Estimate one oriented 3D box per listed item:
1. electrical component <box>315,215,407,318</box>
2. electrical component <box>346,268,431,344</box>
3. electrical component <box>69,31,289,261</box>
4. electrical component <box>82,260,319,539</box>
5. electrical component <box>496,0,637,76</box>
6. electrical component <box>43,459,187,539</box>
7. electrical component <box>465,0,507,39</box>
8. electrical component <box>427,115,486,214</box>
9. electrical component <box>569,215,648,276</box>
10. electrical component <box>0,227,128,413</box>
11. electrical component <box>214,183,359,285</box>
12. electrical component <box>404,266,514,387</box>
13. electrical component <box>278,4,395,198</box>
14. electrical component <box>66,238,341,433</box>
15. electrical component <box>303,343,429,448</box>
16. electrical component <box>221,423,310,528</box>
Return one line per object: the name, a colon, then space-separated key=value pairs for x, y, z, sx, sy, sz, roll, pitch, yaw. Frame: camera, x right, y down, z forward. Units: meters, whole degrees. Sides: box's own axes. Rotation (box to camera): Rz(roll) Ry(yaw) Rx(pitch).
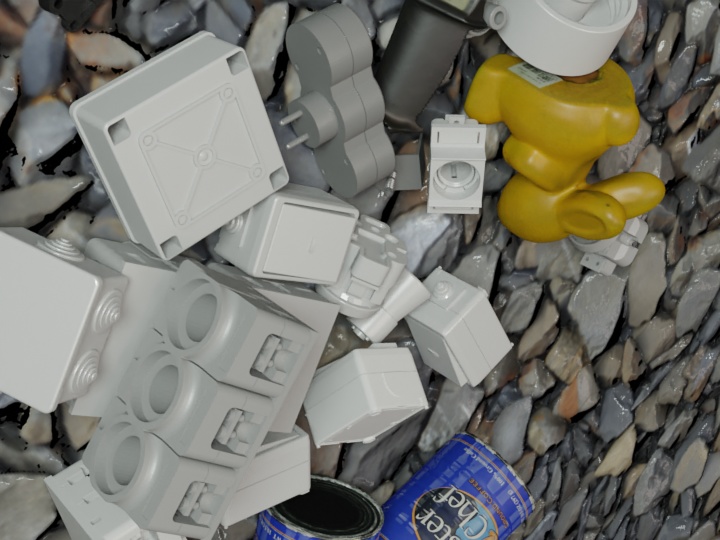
electrical component: x=0.000 y=0.000 z=0.832 sx=0.058 sy=0.078 sz=0.057 roll=23 pitch=115 yaw=-11
electrical component: x=0.021 y=0.030 z=0.884 sx=0.065 sy=0.044 sz=0.044 roll=-47 pitch=133 yaw=-6
electrical component: x=-0.115 y=-0.081 z=0.701 sx=0.109 sy=0.056 sz=0.108 roll=-35 pitch=130 yaw=-22
electrical component: x=-0.106 y=0.080 z=0.678 sx=0.062 sy=0.089 sz=0.150 roll=25 pitch=94 yaw=-45
electrical component: x=0.161 y=-0.211 z=0.827 sx=0.108 sy=0.108 sz=0.060 roll=-26 pitch=164 yaw=-29
electrical component: x=-0.160 y=0.209 z=0.783 sx=0.062 sy=0.089 sz=0.150 roll=-31 pitch=128 yaw=-26
electrical component: x=0.083 y=-0.195 z=0.809 sx=0.043 sy=0.062 sz=0.043 roll=-19 pitch=123 yaw=-33
electrical component: x=0.075 y=-0.086 z=0.849 sx=0.042 sy=0.063 sz=0.081 roll=2 pitch=129 yaw=1
electrical component: x=0.231 y=-0.039 z=1.018 sx=0.057 sy=0.058 sz=0.078 roll=23 pitch=96 yaw=-47
electrical component: x=-0.199 y=0.027 z=0.656 sx=0.099 sy=0.100 sz=0.048 roll=-68 pitch=168 yaw=8
electrical component: x=-0.055 y=-0.028 z=0.775 sx=0.096 sy=0.061 sz=0.061 roll=7 pitch=106 yaw=-42
electrical component: x=0.078 y=0.048 z=0.926 sx=0.061 sy=0.062 sz=0.096 roll=-45 pitch=133 yaw=-14
electrical component: x=-0.026 y=-0.111 z=0.765 sx=0.074 sy=0.052 sz=0.138 roll=-32 pitch=129 yaw=-25
electrical component: x=-0.117 y=0.048 z=0.760 sx=0.186 sy=0.060 sz=0.105 roll=13 pitch=102 yaw=-43
electrical component: x=-0.003 y=0.102 z=0.873 sx=0.062 sy=0.061 sz=0.096 roll=2 pitch=151 yaw=-42
electrical component: x=-0.093 y=0.148 z=0.830 sx=0.096 sy=0.062 sz=0.061 roll=-18 pitch=121 yaw=-34
